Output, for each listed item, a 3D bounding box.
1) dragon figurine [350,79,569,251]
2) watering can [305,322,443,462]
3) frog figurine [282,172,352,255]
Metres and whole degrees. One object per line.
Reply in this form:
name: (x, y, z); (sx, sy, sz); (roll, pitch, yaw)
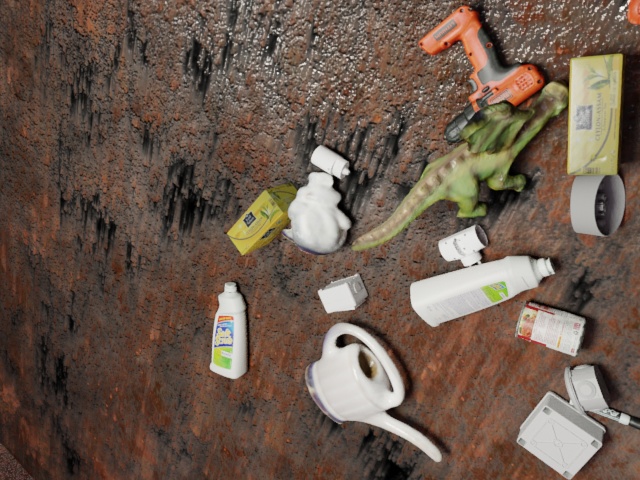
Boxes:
dragon figurine: (0.222, -0.126, 0.788); (0.124, 0.413, 0.238); (53, 166, 25)
watering can: (0.101, 0.347, 1.126); (0.221, 0.105, 0.349); (-34, 85, 37)
frog figurine: (0.003, -0.054, 1.066); (0.137, 0.125, 0.157); (20, 110, -9)
